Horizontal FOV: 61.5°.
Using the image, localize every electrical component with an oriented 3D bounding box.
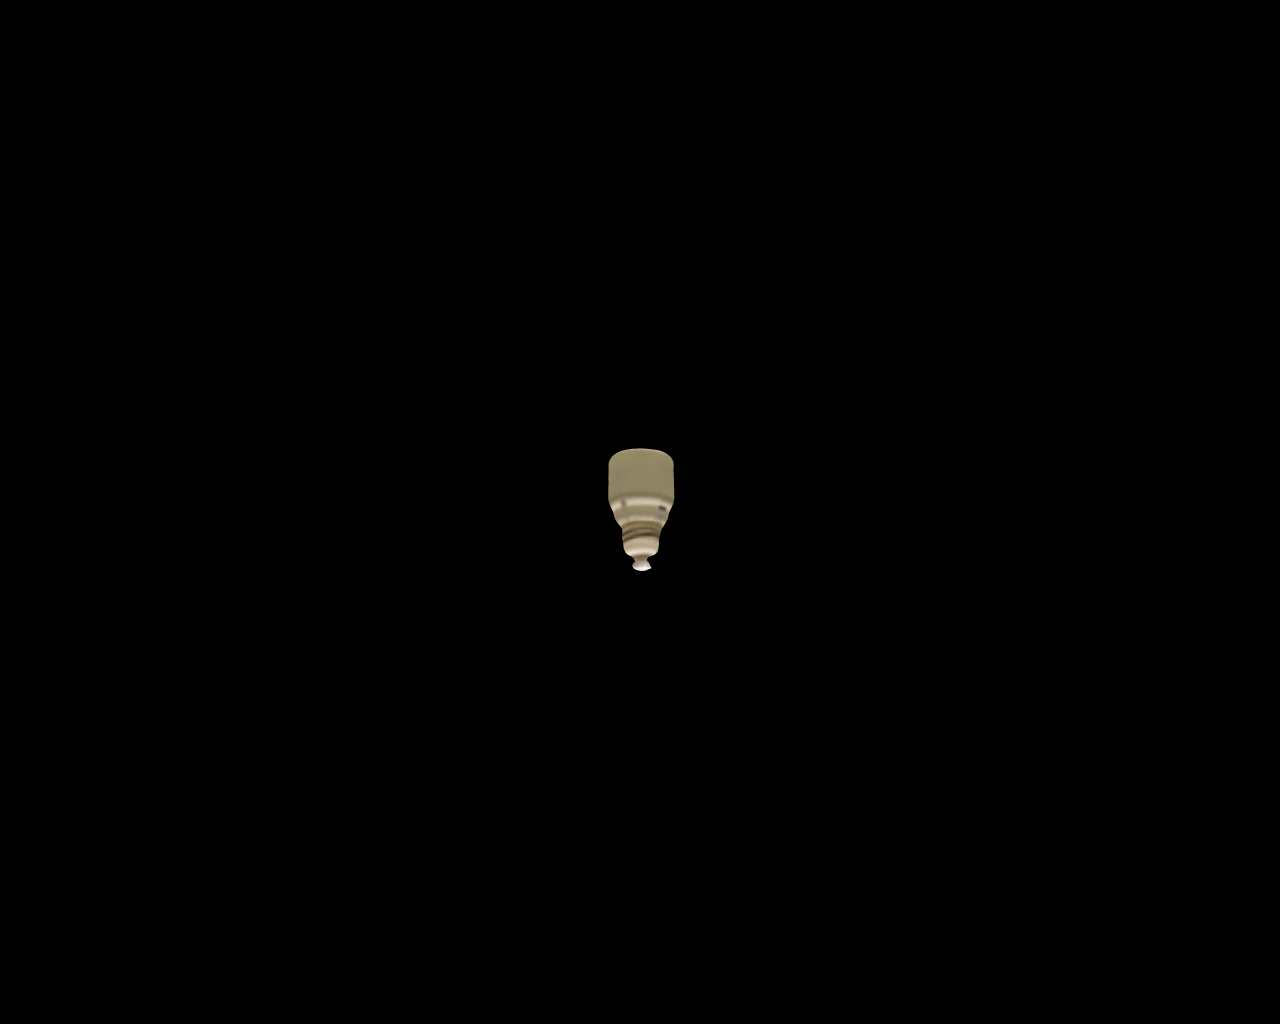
[{"bbox_3d":[0.001,-0.003,0.650,0.040,0.078,0.040,0,-16,0],"label":"electrical component"}]
